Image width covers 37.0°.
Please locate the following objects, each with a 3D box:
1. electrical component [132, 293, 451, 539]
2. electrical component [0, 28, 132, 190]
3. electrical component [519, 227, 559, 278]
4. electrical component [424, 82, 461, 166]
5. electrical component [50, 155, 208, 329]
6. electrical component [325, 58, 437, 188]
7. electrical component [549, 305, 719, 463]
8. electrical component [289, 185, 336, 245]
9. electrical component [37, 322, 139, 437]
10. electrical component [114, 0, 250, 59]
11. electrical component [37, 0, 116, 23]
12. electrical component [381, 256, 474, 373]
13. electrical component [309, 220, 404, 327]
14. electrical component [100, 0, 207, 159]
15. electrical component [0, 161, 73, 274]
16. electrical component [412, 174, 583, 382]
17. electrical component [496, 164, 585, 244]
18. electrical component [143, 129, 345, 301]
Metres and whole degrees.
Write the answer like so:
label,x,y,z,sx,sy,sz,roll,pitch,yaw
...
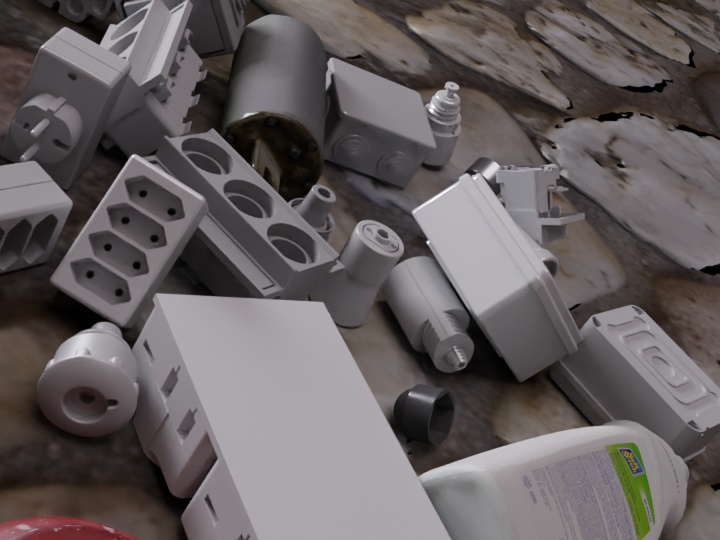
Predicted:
label,x,y,z,sx,sy,sz,roll,pitch,yaw
electrical component,-0.038,0.101,0.538,0.105,0.060,0.186,5,42,-38
electrical component,-0.184,-0.088,0.644,0.047,0.083,0.075,29,32,-7
electrical component,0.129,-0.008,0.857,0.040,0.040,0.046,0,40,-42
electrical component,0.069,-0.127,0.932,0.040,0.078,0.040,11,40,-9
electrical component,-0.127,-0.013,0.611,0.047,0.083,0.076,32,-7,-2
electrical component,0.008,-0.120,0.891,0.100,0.048,0.099,18,35,-23
electrical component,0.202,0.087,0.775,0.078,0.057,0.113,-9,51,-47
electrical component,-0.037,-0.028,0.712,0.048,0.062,0.048,23,33,-16
electrical component,-0.133,0.050,0.541,0.048,0.048,0.062,24,26,-15
electrical component,-0.130,-0.196,0.817,0.096,0.061,0.061,-7,37,9
electrical component,-0.217,-0.232,0.835,0.078,0.058,0.057,30,35,-5
electrical component,0.050,0.034,0.724,0.043,0.043,0.081,6,41,-37
electrical component,0.000,0.000,0.705,0.044,0.065,0.044,23,34,-16
electrical component,-0.149,-0.131,0.746,0.063,0.079,0.121,52,22,-29
electrical component,-0.216,-0.037,0.580,0.076,0.047,0.083,45,34,18
electrical component,0.096,0.006,0.747,0.108,0.056,0.108,61,6,37
electrical component,0.141,-0.056,0.895,0.081,0.063,0.042,2,9,38
electrical component,-0.080,-0.023,0.667,0.121,0.063,0.079,45,34,18
